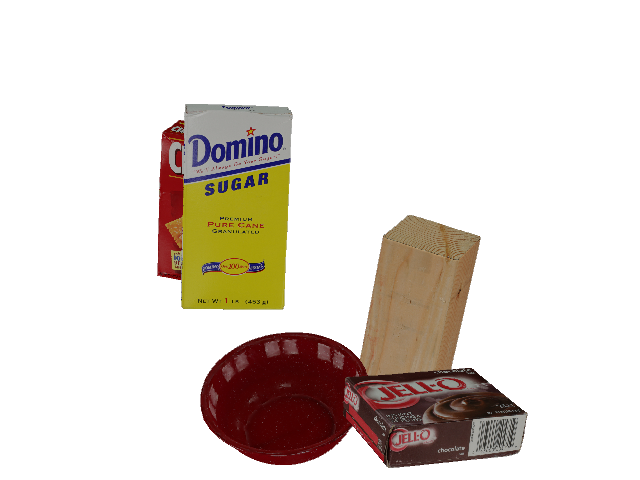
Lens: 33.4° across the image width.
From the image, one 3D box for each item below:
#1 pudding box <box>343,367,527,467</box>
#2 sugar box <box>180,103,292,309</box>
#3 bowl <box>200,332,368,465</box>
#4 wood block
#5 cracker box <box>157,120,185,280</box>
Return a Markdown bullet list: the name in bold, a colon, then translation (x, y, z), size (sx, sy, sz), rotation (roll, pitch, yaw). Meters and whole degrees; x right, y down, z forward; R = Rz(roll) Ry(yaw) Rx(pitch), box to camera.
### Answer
- **pudding box**: translation (0.084, 0.131, 0.805), size (0.113, 0.039, 0.090), rotation (0, 17, -21)
- **sugar box**: translation (-0.075, -0.029, 0.933), size (0.093, 0.176, 0.048), rotation (0, 16, -8)
- **bowl**: translation (-0.031, 0.161, 1.023), size (0.162, 0.055, 0.162), rotation (-4, 37, 3)
- **wood block**: translation (0.108, 0.089, 1.211), size (0.090, 0.206, 0.090), rotation (18, 24, 20)
- **cracker box**: translation (-0.135, -0.043, 1.457), size (0.164, 0.214, 0.072), rotation (11, 24, 12)
